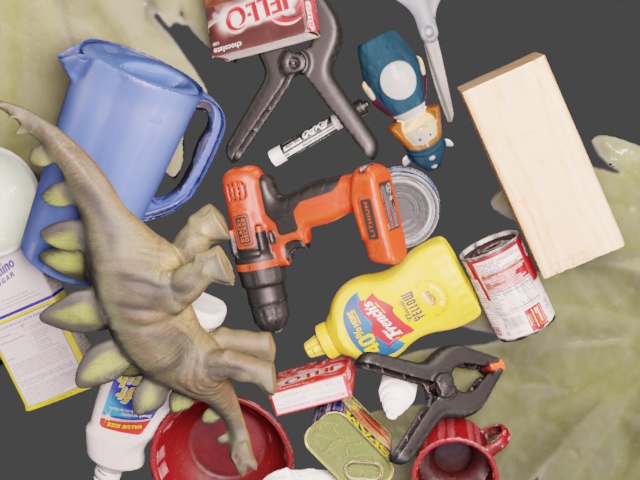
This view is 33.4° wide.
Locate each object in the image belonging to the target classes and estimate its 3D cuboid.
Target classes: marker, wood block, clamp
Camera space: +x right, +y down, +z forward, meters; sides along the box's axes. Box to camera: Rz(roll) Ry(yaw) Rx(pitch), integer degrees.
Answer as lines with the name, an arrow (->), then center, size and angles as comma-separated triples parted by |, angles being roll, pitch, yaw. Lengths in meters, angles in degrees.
marker -> 0.000, -0.116, 1.137 | 0.121, 0.020, 0.020 | -29, 98, 14
wood block -> 0.224, -0.078, 1.090 | 0.090, 0.090, 0.206 | -24, 99, 9
clamp -> -0.031, -0.177, 1.113 | 0.165, 0.036, 0.210 | -7, 93, 14
clamp -> 0.118, 0.150, 1.139 | 0.171, 0.039, 0.120 | -25, 90, -30

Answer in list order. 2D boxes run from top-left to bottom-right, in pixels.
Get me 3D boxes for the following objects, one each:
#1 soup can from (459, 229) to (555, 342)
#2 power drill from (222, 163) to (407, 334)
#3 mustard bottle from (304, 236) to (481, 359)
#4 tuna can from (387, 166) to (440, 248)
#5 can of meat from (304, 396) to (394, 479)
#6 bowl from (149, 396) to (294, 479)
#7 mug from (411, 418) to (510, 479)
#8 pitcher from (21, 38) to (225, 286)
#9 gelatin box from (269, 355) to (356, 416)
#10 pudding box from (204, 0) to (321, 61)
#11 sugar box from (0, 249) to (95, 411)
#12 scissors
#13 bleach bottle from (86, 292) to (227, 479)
soup can -> 0.199, 0.049, 1.132 | 0.068, 0.068, 0.102 | -25, 100, 10
power drill -> -0.007, 0.001, 1.124 | 0.188, 0.057, 0.184 | -10, 98, 23
mustard bottle -> 0.070, 0.079, 1.156 | 0.192, 0.058, 0.096 | -27, 103, 11
tuna can -> 0.086, -0.034, 1.142 | 0.086, 0.033, 0.086 | 1, 103, 5
can of meat -> 0.034, 0.221, 1.177 | 0.057, 0.084, 0.102 | -43, 95, 12
bowl -> -0.108, 0.241, 1.209 | 0.162, 0.055, 0.162 | 1, 104, 3
mug -> 0.157, 0.238, 1.170 | 0.117, 0.081, 0.093 | -37, 96, 12
pitcher -> -0.216, -0.075, 1.123 | 0.149, 0.144, 0.243 | 29, 108, 15
gelatin box -> -0.007, 0.158, 1.173 | 0.089, 0.073, 0.030 | -17, 100, 9
pudding box -> -0.060, -0.238, 1.079 | 0.114, 0.039, 0.090 | -11, 84, 27
sugar box -> -0.323, 0.097, 1.206 | 0.093, 0.048, 0.176 | -22, 96, 10
scissors -> 0.126, -0.232, 1.104 | 0.096, 0.016, 0.202 | -29, 98, 11
bleach bottle -> -0.195, 0.170, 1.201 | 0.102, 0.068, 0.251 | 22, 106, -1
